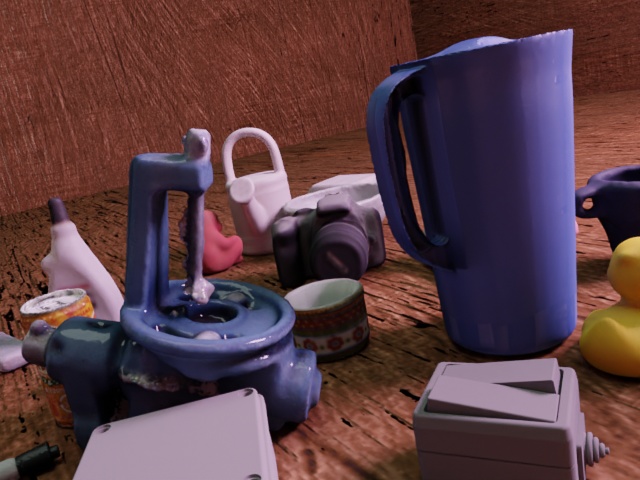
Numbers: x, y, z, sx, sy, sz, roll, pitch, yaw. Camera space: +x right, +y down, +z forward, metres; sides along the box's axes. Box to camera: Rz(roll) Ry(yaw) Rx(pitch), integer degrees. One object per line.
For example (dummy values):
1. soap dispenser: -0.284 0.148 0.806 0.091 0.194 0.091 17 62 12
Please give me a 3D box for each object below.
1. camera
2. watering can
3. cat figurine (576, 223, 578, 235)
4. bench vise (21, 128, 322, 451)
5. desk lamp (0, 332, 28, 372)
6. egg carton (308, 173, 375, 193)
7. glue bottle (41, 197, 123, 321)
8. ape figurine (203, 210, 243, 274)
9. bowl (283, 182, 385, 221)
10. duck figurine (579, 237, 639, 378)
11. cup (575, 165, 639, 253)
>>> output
1. camera: 0.006 0.003 0.700 0.143 0.101 0.137 -10 15 6
2. watering can: -0.097 -0.080 0.905 0.101 0.194 0.172 -14 15 -12
3. cat figurine: 0.250 -0.059 0.718 0.067 0.118 0.127 -21 17 -32
4. bench vise: -0.116 0.044 0.395 0.207 0.220 0.121 -14 15 -9
5. desk lamp: -0.432 0.044 0.644 0.202 0.214 0.118 2 19 40
6. egg carton: 0.053 -0.077 1.032 0.149 0.069 0.107 2 20 42
7. glue bottle: -0.265 0.038 0.624 0.078 0.173 0.037 -13 15 -6
8. ape figurine: -0.161 -0.001 0.855 0.077 0.092 0.076 0 18 37
9. bowl: 0.031 -0.033 0.870 0.167 0.075 0.167 -10 14 3
10. duck figurine: 0.229 0.042 0.411 0.105 0.086 0.077 -20 17 -32
11. cup: 0.305 -0.019 0.566 0.118 0.095 0.091 -13 15 -6
